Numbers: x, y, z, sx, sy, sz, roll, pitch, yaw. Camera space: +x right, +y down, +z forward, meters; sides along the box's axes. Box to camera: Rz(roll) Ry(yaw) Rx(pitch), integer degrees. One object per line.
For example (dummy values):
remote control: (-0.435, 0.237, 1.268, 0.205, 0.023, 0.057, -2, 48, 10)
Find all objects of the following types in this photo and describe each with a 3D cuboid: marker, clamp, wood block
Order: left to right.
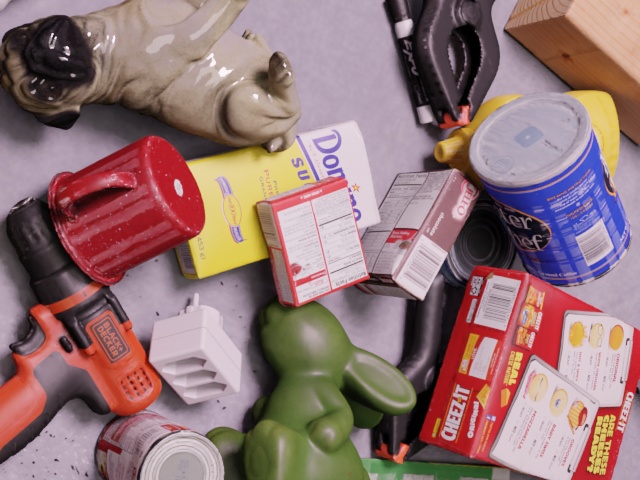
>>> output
marker: (0.083, -0.164, 0.955, 0.020, 0.020, 0.121, -22, 101, -26)
clamp: (0.108, 0.124, 0.964, 0.120, 0.039, 0.171, 28, 82, -28)
clamp: (0.115, -0.207, 0.949, 0.164, 0.036, 0.210, 14, 80, -34)
wood block: (0.292, -0.183, 1.026, 0.205, 0.091, 0.090, 34, 75, -25)

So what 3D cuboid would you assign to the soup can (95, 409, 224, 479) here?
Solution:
soup can: (-0.122, 0.168, 0.804, 0.068, 0.102, 0.068, 0, 91, -29)

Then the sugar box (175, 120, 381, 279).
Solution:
sugar box: (-0.039, -0.036, 0.877, 0.176, 0.048, 0.093, -18, 100, -25)

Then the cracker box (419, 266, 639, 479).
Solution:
cracker box: (0.200, 0.132, 0.972, 0.213, 0.072, 0.164, 24, 81, -41)

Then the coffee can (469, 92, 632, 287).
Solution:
coffee can: (0.199, -0.042, 0.915, 0.102, 0.103, 0.140, -51, 133, -18)

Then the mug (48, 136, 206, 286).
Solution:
mug: (-0.142, -0.027, 0.770, 0.117, 0.082, 0.093, 27, 41, -65)

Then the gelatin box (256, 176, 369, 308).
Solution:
gelatin box: (-0.006, 0.001, 0.856, 0.073, 0.030, 0.089, -21, 105, -29)

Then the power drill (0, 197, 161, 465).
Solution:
power drill: (-0.227, 0.086, 0.772, 0.187, 0.057, 0.184, -35, 107, -23)

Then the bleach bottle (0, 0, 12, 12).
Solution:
bleach bottle: (-0.209, -0.244, 0.773, 0.250, 0.068, 0.102, -40, 96, -17)

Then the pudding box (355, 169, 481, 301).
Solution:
pudding box: (0.078, -0.006, 0.915, 0.039, 0.090, 0.113, 38, 74, -22)

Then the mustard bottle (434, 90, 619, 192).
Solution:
mustard bottle: (0.189, -0.088, 0.991, 0.191, 0.058, 0.096, -7, 102, -28)

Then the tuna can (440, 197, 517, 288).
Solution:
tuna can: (0.139, 0.003, 0.980, 0.086, 0.034, 0.086, -1, 92, -28)
